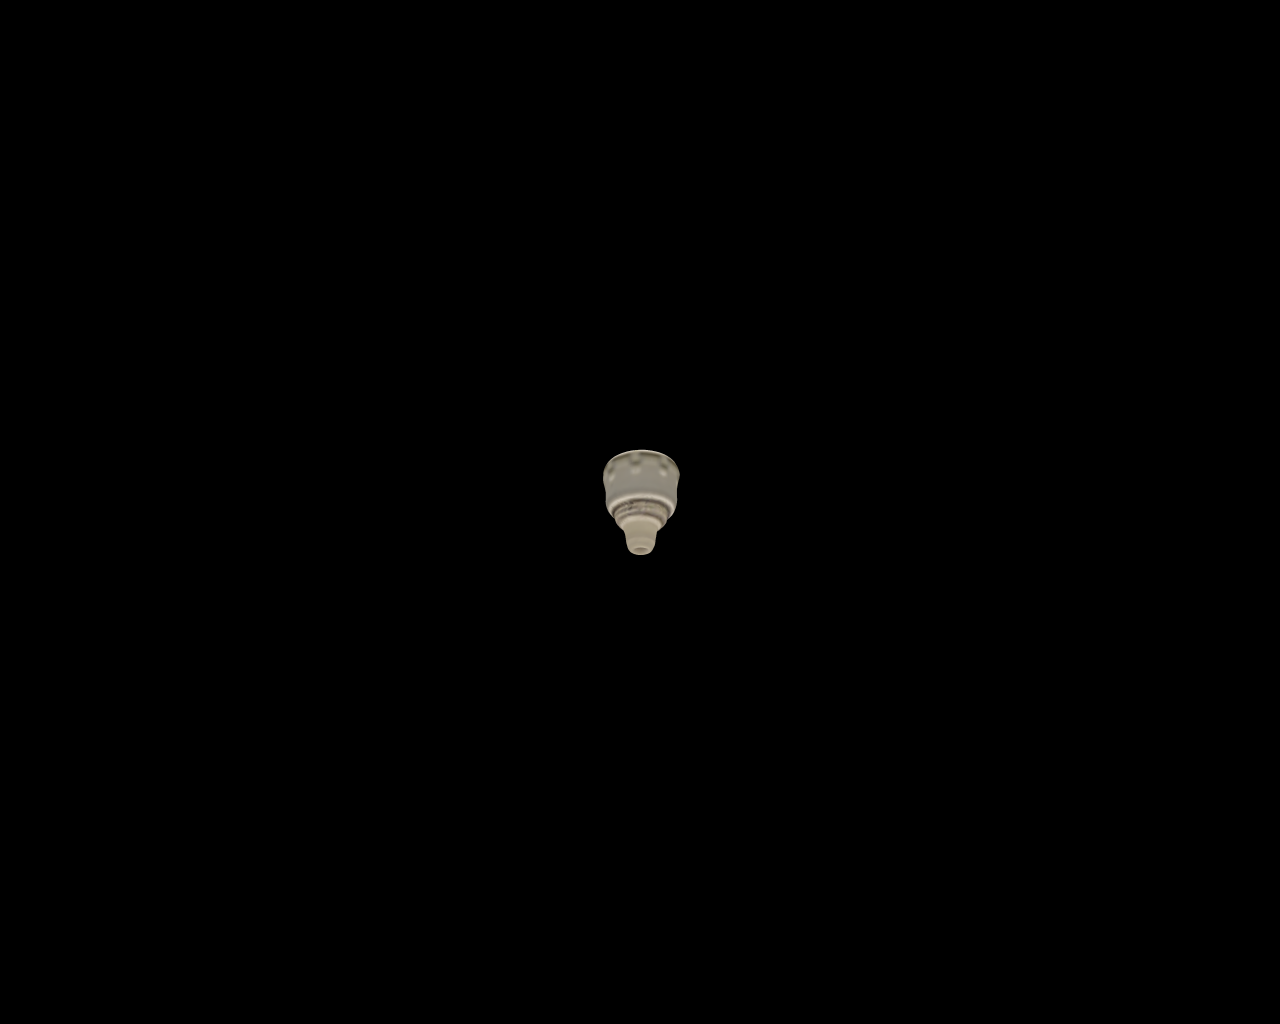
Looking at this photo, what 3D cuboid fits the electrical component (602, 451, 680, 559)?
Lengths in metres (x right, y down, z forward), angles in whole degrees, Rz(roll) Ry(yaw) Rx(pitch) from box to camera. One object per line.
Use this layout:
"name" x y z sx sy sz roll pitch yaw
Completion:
"electrical component" 0.001 -0.003 0.650 0.048 0.062 0.048 0 -30 0
